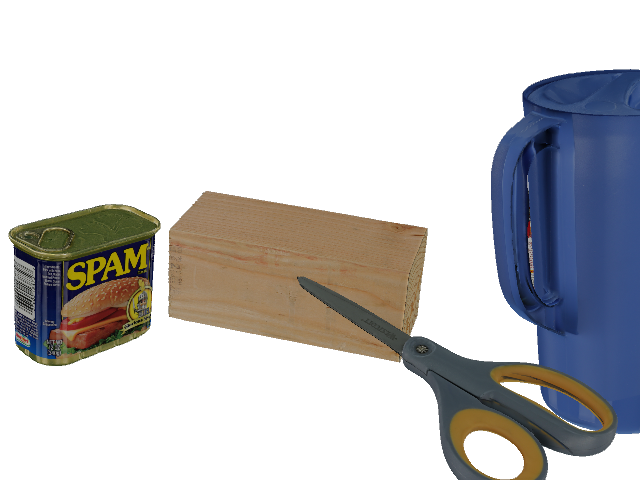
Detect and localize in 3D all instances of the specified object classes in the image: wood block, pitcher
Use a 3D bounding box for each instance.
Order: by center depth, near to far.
[{"bbox_3d":[0.199,0.010,0.741,0.149,0.243,0.145,1,21,14],"label":"pitcher"},{"bbox_3d":[-0.020,0.029,0.927,0.206,0.090,0.090,10,27,12],"label":"wood block"}]

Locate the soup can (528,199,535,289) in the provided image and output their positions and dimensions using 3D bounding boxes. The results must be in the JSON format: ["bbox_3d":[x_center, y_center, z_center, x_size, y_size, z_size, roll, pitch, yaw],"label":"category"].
[{"bbox_3d":[0.244,0.003,1.233,0.068,0.102,0.068,-2,30,1],"label":"soup can"}]

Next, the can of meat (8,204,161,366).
[{"bbox_3d":[-0.161,0.030,0.732,0.058,0.084,0.101,23,27,35],"label":"can of meat"}]

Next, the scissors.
[{"bbox_3d":[0.051,0.075,0.557,0.202,0.016,0.096,18,42,25],"label":"scissors"}]
